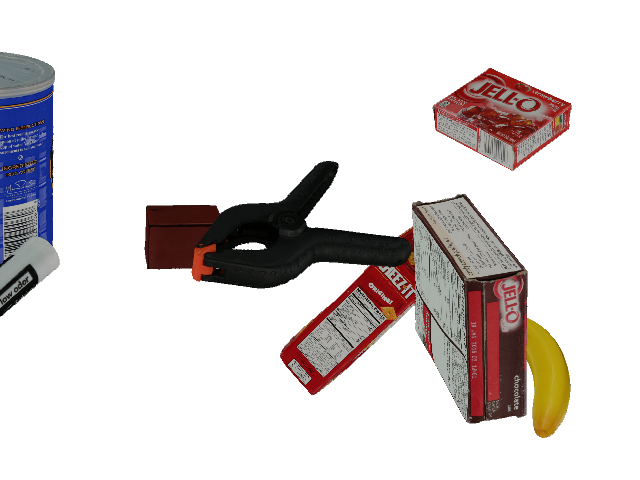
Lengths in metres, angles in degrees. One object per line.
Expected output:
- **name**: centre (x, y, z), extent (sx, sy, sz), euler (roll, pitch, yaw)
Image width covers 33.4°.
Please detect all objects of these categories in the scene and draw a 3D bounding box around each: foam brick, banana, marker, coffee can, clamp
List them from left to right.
- **marker**: centre (-0.161, 0.040, 0.468), extent (0.020, 0.020, 0.121), euler (0, 35, 39)
- **coffee can**: centre (-0.234, -0.050, 0.729), extent (0.103, 0.140, 0.103), euler (5, 22, -2)
- **foam brick**: centre (-0.144, -0.004, 1.120), extent (0.078, 0.051, 0.053), euler (-1, 24, -12)
- **clamp**: centre (-0.026, -0.012, 0.837), extent (0.171, 0.039, 0.120), euler (-9, 40, -25)
- **banana**: centre (0.227, 0.133, 1.136), extent (0.069, 0.037, 0.198), euler (-26, 34, 2)

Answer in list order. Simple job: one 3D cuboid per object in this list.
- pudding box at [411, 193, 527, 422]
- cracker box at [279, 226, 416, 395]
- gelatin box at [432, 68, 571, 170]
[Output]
- **pudding box**: centre (0.083, 0.036, 0.607), extent (0.039, 0.090, 0.113), euler (-8, 25, -9)
- **cracker box**: centre (0.066, 0.070, 1.263), extent (0.214, 0.072, 0.164), euler (-47, -7, 31)
- **gelatin box**: centre (0.150, -0.103, 0.885), extent (0.073, 0.030, 0.089), euler (-35, 49, -26)
